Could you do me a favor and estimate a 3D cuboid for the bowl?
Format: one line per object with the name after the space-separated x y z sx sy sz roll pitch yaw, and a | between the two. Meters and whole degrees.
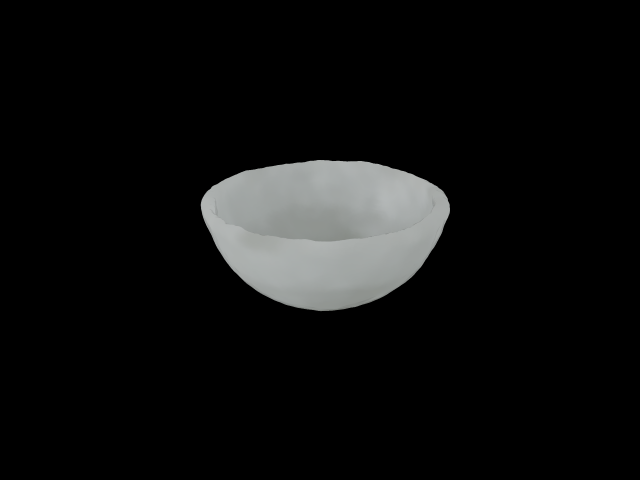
0.004 0.001 0.400 0.167 0.075 0.167 0 24 0 | bowl
